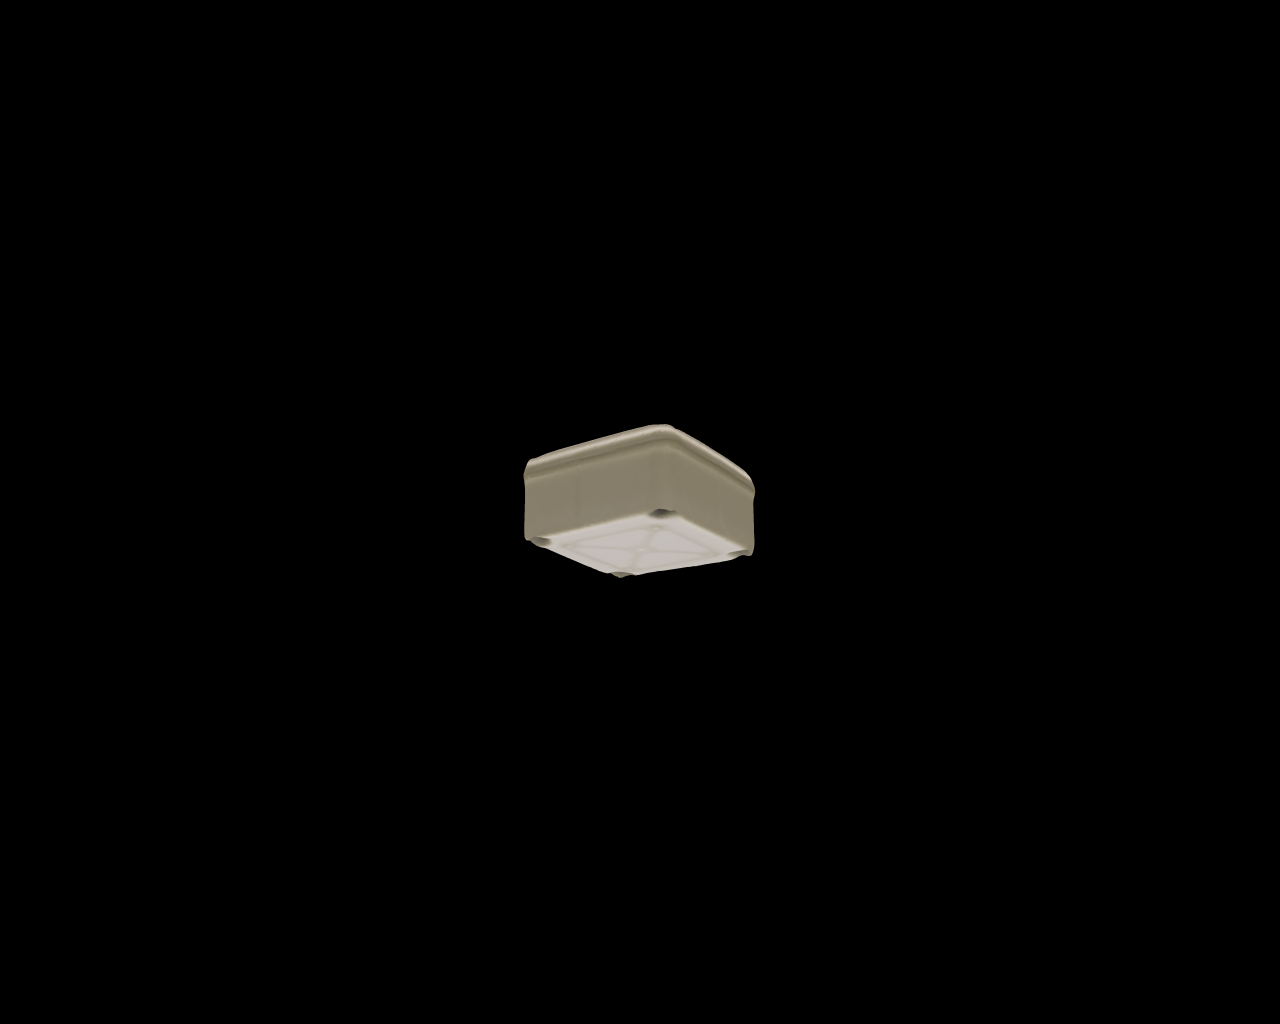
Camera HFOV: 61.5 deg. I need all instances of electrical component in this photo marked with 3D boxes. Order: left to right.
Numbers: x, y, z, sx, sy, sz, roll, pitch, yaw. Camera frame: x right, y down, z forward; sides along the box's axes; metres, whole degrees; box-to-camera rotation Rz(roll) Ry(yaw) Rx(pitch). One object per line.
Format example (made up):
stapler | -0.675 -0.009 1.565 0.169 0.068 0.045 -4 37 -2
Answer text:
electrical component | 0.001 -0.003 0.650 0.108 0.056 0.108 -12 -23 31
